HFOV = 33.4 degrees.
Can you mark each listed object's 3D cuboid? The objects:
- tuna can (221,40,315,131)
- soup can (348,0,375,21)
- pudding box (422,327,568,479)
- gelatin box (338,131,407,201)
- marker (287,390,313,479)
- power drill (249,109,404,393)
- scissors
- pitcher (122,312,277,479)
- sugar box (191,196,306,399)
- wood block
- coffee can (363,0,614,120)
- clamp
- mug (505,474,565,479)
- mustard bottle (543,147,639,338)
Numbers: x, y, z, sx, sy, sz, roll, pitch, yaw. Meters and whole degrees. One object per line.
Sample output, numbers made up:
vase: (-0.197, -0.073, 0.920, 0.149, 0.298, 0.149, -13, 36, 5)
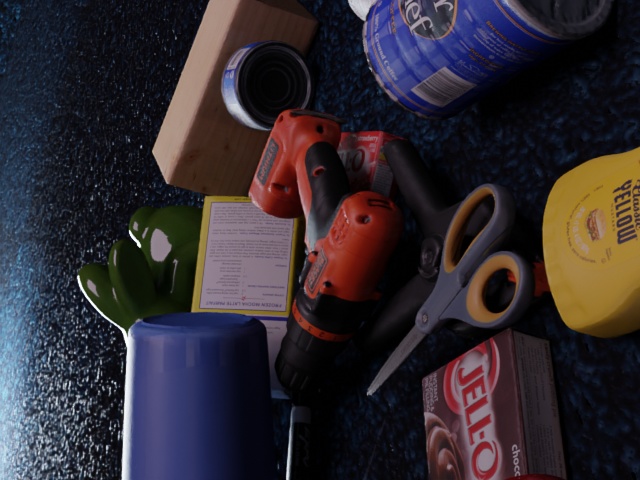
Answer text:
tuna can: (-0.049, -0.147, 1.021, 0.034, 0.086, 0.086, 9, 85, 62)
soup can: (0.068, -0.191, 0.841, 0.068, 0.068, 0.102, -67, 28, 16)
pudding box: (0.105, 0.122, 0.651, 0.090, 0.039, 0.113, -42, 42, 47)
gelatin box: (0.031, -0.052, 0.883, 0.089, 0.030, 0.073, 11, 88, 63)
marker: (-0.017, 0.171, 0.880, 0.020, 0.020, 0.121, -30, 52, 54)
power drill: (-0.005, 0.001, 0.836, 0.185, 0.057, 0.188, -63, 32, 33)
scissors: (0.082, 0.058, 0.684, 0.202, 0.016, 0.096, -68, 31, 31)
pitcher: (-0.100, 0.182, 0.847, 0.144, 0.149, 0.243, -10, -79, -73)
sugar box: (-0.064, 0.050, 0.947, 0.048, 0.093, 0.176, 57, -144, -71)
wood block: (-0.090, -0.155, 1.098, 0.206, 0.090, 0.091, -66, 29, 19)
coffee can: (0.108, -0.153, 0.708, 0.141, 0.102, 0.103, -29, 52, 55)
clamp: (0.087, 0.004, 0.739, 0.210, 0.036, 0.164, -2, 83, 62)
mug: (0.118, 0.186, 0.559, 0.081, 0.093, 0.117, -111, 7, -56)
mustard bottle: (0.194, -0.020, 0.530, 0.192, 0.058, 0.096, -32, 49, 53)
